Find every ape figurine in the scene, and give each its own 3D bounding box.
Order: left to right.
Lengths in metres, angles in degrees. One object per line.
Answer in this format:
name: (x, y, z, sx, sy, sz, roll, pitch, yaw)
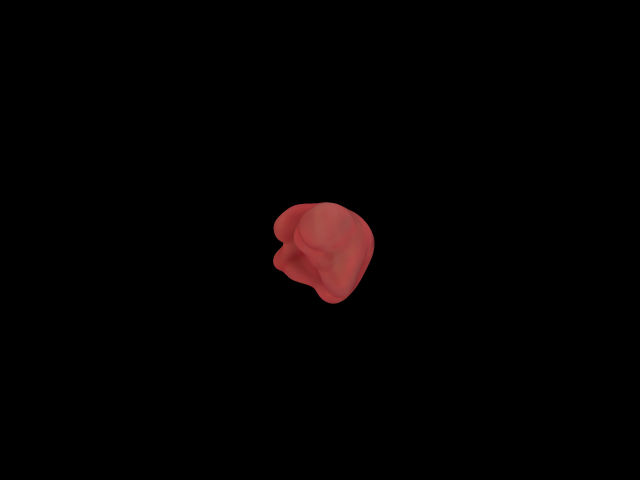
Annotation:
ape figurine: (0.004, 0.001, 0.400, 0.076, 0.092, 0.077, -17, 68, -7)
